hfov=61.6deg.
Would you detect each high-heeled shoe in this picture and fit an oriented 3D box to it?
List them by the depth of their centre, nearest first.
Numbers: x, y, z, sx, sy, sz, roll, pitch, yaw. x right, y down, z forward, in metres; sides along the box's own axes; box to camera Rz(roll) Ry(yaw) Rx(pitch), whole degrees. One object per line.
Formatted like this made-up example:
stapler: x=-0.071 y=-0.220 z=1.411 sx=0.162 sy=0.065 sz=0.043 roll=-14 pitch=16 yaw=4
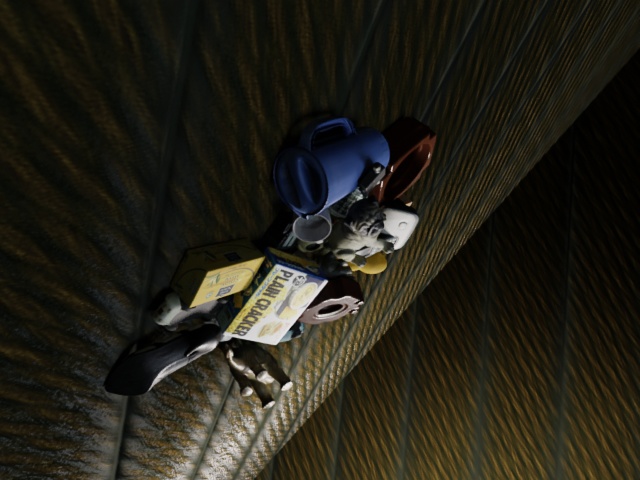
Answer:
high-heeled shoe: x=-0.327 y=0.243 z=1.134 sx=0.249 sy=0.086 sz=0.145 roll=-23 pitch=-173 yaw=15

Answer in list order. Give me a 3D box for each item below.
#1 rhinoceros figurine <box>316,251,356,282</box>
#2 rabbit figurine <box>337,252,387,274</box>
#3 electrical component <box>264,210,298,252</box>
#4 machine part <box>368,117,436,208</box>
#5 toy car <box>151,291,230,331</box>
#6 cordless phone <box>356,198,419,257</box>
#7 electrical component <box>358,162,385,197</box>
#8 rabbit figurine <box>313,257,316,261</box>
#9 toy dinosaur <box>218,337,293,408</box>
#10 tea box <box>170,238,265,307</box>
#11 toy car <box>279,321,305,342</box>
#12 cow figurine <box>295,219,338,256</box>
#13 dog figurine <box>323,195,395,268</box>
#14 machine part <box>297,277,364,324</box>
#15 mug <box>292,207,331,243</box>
rhinoceros figurine: x=0.028 y=0.093 z=1.338 sx=0.112 sy=0.073 sz=0.190 roll=-24 pitch=157 yaw=-8
rabbit figurine: x=0.103 y=0.024 z=1.444 sx=0.162 sy=0.173 sz=0.121 roll=-25 pitch=154 yaw=-53
electrical component: x=-0.084 y=-0.007 z=1.198 sx=0.119 sy=0.048 sz=0.075 roll=-55 pitch=157 yaw=22
machine part: x=0.188 y=-0.193 z=1.340 sx=0.201 sy=0.087 sz=0.200 roll=-42 pitch=159 yaw=-17
toy car: x=-0.258 y=0.133 z=1.102 sx=0.073 sy=0.056 sz=0.201 roll=-47 pitch=164 yaw=19
cordless phone: x=0.149 y=-0.018 z=1.352 sx=0.184 sy=0.089 sz=0.146 roll=-25 pitch=153 yaw=-36
electrical component: x=0.100 y=-0.118 z=1.049 sx=0.063 sy=0.021 sz=0.094 roll=-48 pitch=168 yaw=-7
rabbit figurine: x=-0.004 y=0.138 z=1.511 sx=0.170 sy=0.159 sz=0.121 roll=-29 pitch=167 yaw=-4
toy dinosaur: x=-0.164 y=0.339 z=1.444 sx=0.105 sy=0.199 sz=0.470 roll=-36 pitch=148 yaw=-4
tea box: x=-0.200 y=0.061 z=1.066 sx=0.169 sy=0.068 sz=0.098 roll=-17 pitch=144 yaw=-55
toy car: x=-0.129 y=0.239 z=1.489 sx=0.161 sy=0.109 sz=0.103 roll=-12 pitch=164 yaw=-41
cow figurine: x=-0.003 y=-0.004 z=1.313 sx=0.127 sy=0.086 sz=0.195 roll=-59 pitch=160 yaw=14
dog figurine: x=0.065 y=-0.024 z=1.163 sx=0.172 sy=0.121 sz=0.190 roll=-28 pitch=157 yaw=12
machine part: x=0.019 y=0.153 z=1.315 sx=0.179 sy=0.056 sz=0.179 roll=-13 pitch=154 yaw=-6
mug: x=-0.013 y=-0.053 z=1.150 sx=0.081 sy=0.107 sz=0.109 roll=-17 pitch=134 yaw=15
